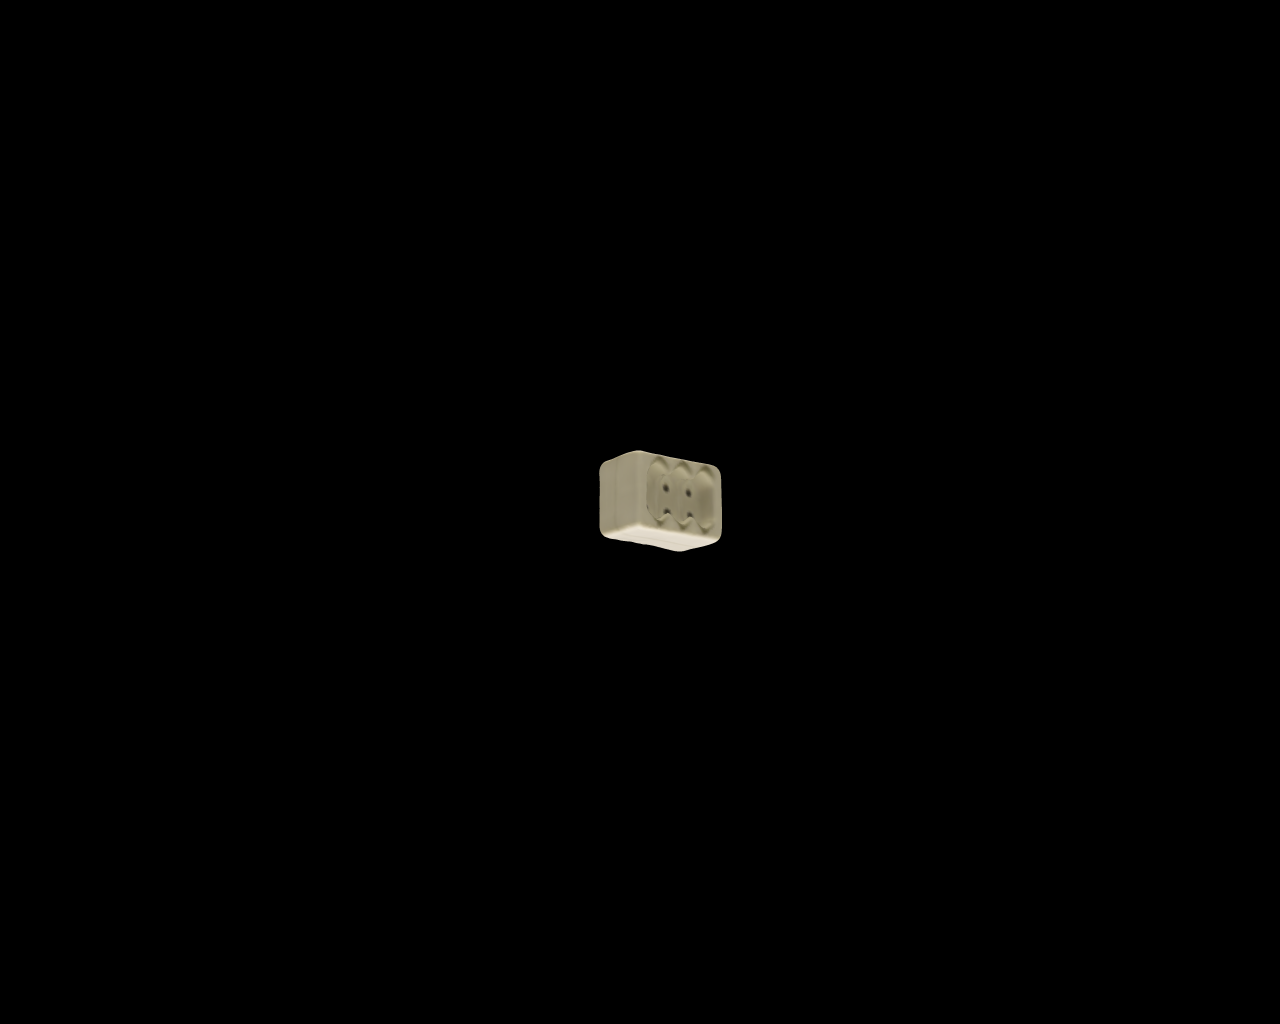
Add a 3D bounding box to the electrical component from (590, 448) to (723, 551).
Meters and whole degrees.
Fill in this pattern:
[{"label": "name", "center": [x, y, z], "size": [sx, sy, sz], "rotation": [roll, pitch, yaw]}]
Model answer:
[{"label": "electrical component", "center": [0.001, -0.003, 0.650], "size": [0.066, 0.047, 0.076], "rotation": [11, -17, -37]}]
